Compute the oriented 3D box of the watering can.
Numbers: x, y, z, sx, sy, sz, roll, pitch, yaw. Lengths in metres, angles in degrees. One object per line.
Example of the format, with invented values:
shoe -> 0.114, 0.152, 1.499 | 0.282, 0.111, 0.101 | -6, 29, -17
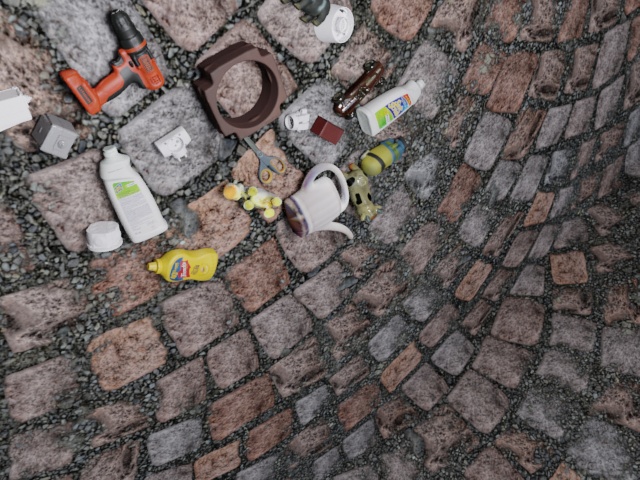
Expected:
watering can -> 0.005, -0.082, 1.628 | 0.226, 0.105, 0.339 | -33, 133, -18
